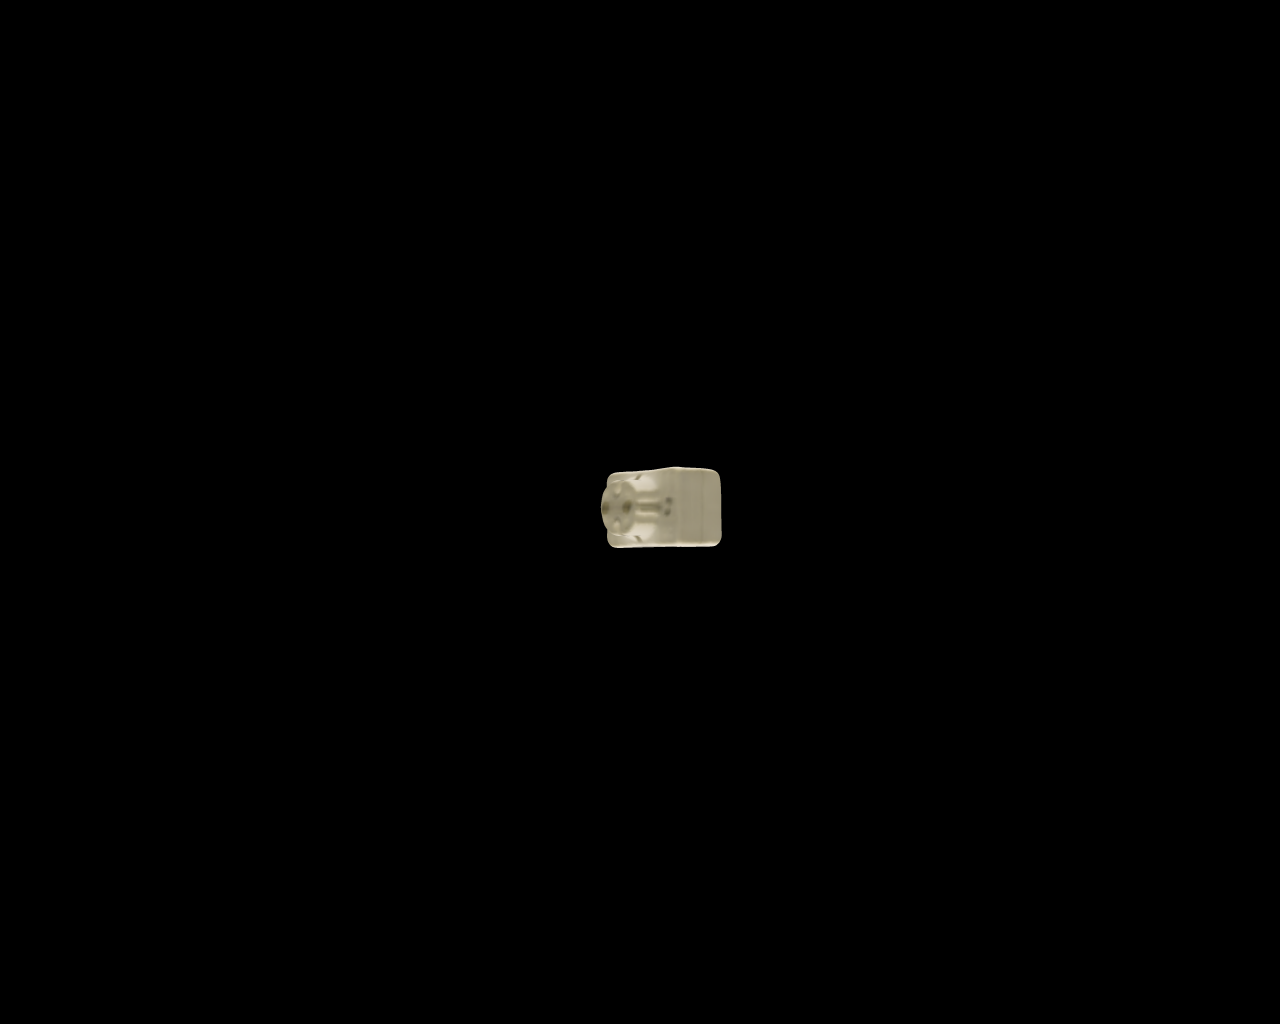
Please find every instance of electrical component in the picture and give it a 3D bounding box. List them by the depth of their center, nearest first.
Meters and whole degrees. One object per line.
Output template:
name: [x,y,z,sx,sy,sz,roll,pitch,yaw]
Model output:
electrical component: [0.001,-0.003,0.650,0.077,0.047,0.065,2,-3,-43]
